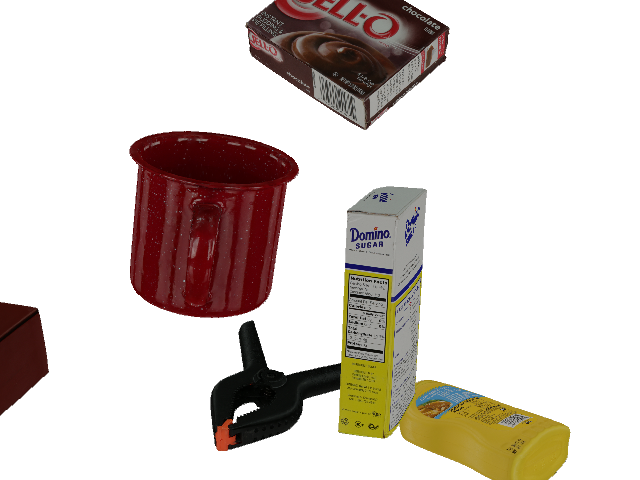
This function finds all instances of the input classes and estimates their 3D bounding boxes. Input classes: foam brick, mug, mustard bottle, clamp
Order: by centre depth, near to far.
[{"bbox_3d":[-0.062,-0.004,0.588,0.093,0.081,0.117,6,22,-7],"label":"mug"},{"bbox_3d":[-0.228,0.082,0.712,0.053,0.051,0.078,7,29,23],"label":"foam brick"},{"bbox_3d":[0.134,0.177,1.024,0.192,0.058,0.096,16,22,41],"label":"mustard bottle"},{"bbox_3d":[-0.041,0.153,1.102,0.165,0.036,0.209,11,26,15],"label":"clamp"}]

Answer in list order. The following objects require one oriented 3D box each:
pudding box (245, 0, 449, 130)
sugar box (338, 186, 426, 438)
[{"bbox_3d":[0.019,-0.139,0.743,0.114,0.090,0.039,38,-24,22],"label":"pudding box"},{"bbox_3d":[0.047,0.053,0.817,0.048,0.176,0.093,4,15,18],"label":"sugar box"}]
